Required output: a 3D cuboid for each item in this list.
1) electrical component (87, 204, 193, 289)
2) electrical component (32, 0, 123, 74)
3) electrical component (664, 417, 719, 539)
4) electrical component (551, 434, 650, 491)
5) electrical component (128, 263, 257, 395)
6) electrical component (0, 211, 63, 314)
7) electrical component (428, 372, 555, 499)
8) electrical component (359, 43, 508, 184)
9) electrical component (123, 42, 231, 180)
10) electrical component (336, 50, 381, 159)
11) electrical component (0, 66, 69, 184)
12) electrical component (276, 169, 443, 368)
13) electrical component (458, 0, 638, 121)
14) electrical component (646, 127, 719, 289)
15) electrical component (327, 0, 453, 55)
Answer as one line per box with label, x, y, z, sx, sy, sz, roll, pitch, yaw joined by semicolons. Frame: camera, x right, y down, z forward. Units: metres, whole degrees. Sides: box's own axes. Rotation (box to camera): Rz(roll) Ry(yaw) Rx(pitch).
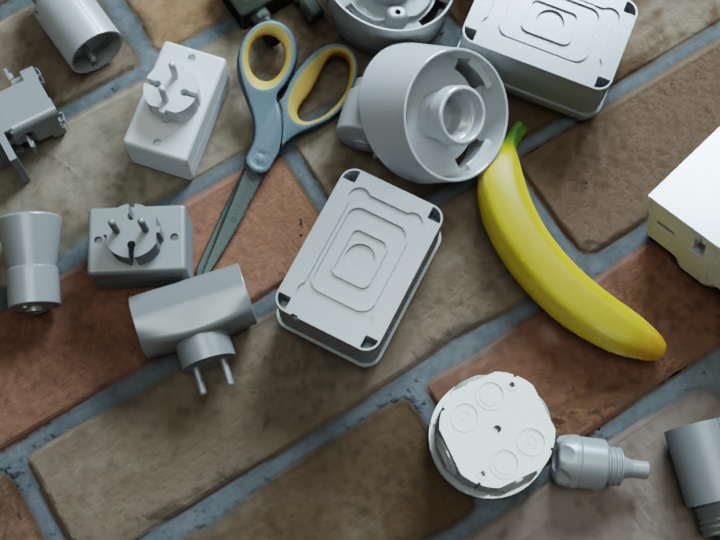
electrical component;-0.150;-0.021;0.719;0.066;0.076;0.047;-2;74;-2
electrical component;-0.213;-0.188;0.785;0.043;0.043;0.081;-35;77;-10
electrical component;0.230;0.140;0.697;0.043;0.043;0.081;-12;74;-4
electrical component;0.158;0.127;0.704;0.061;0.035;0.035;7;74;-1
electrical component;-0.106;0.044;0.719;0.077;0.043;0.079;-18;75;-6
electrical component;-0.224;-0.003;0.733;0.044;0.044;0.065;-7;79;-3
electrical component;0.086;0.107;0.700;0.080;0.051;0.080;0;74;-1
electrical component;0.052;-0.109;0.746;0.099;0.064;0.099;-6;101;-33
electrical component;-0.129;-0.118;0.749;0.047;0.075;0.083;18;74;4
electrical component;0.010;-0.121;0.770;0.040;0.040;0.078;15;74;3
electrical component;-0.246;-0.108;0.762;0.064;0.042;0.081;-28;77;-10
electrical component;0.000;0.000;0.726;0.078;0.057;0.113;26;75;7
electrical component;0.132;-0.165;0.776;0.113;0.057;0.078;22;75;5
electrical component;0.298;-0.015;0.715;0.105;0.060;0.186;-42;64;-12
electrical component;0.020;-0.207;0.783;0.099;0.064;0.099;0;74;-1
